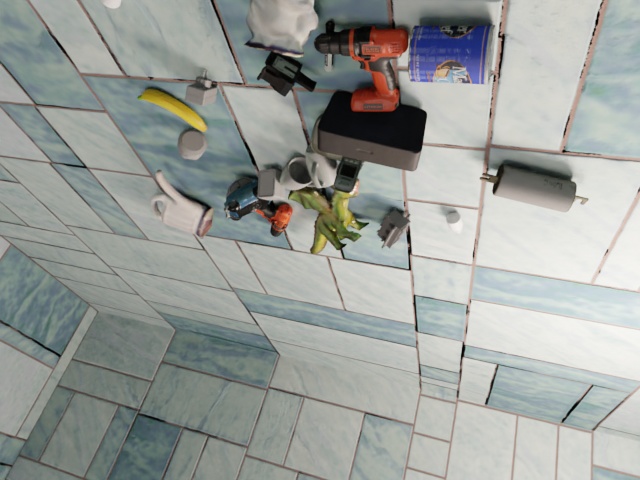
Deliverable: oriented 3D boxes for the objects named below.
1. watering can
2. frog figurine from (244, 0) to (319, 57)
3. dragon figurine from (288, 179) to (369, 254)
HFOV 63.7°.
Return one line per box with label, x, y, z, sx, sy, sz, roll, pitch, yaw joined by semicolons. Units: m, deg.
watering can;-0.473;-0.110;1.764;0.224;0.106;0.341;21;152;-6
frog figurine;-0.069;-0.440;0.979;0.138;0.124;0.156;21;115;14
dragon figurine;0.005;-0.079;1.571;0.241;0.124;0.405;47;143;-12
